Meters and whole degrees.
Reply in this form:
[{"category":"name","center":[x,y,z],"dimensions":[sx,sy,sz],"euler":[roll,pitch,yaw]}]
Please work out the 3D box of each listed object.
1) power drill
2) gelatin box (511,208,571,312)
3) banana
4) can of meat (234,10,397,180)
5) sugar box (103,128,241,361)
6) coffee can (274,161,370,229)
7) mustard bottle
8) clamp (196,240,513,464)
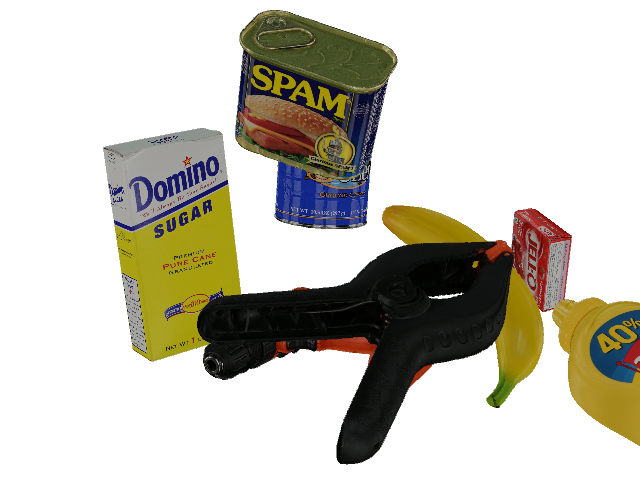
[{"category":"power drill","center":[0.003,0.100,1.029],"dimensions":[0.188,0.057,0.184],"euler":[10,22,28]},{"category":"gelatin box","center":[0.234,0.020,1.144],"dimensions":[0.030,0.089,0.073],"euler":[-11,29,-17]},{"category":"banana","center":[0.115,0.033,0.805],"dimensions":[0.069,0.037,0.198],"euler":[-15,49,-16]},{"category":"can of meat","center":[-0.007,-0.096,0.723],"dimensions":[0.102,0.084,0.057],"euler":[21,44,11]},{"category":"sugar box","center":[-0.118,0.002,0.882],"dimensions":[0.093,0.176,0.048],"euler":[-16,21,-30]},{"category":"coffee can","center":[0.005,-0.091,1.152],"dimensions":[0.103,0.140,0.103],"euler":[4,12,-1]},{"category":"mustard bottle","center":[0.205,0.085,0.633],"dimensions":[0.096,0.058,0.192],"euler":[-20,32,-21]},{"category":"clamp","center":[0.039,0.046,0.525],"dimensions":[0.171,0.039,0.120],"euler":[-19,46,-25]}]
